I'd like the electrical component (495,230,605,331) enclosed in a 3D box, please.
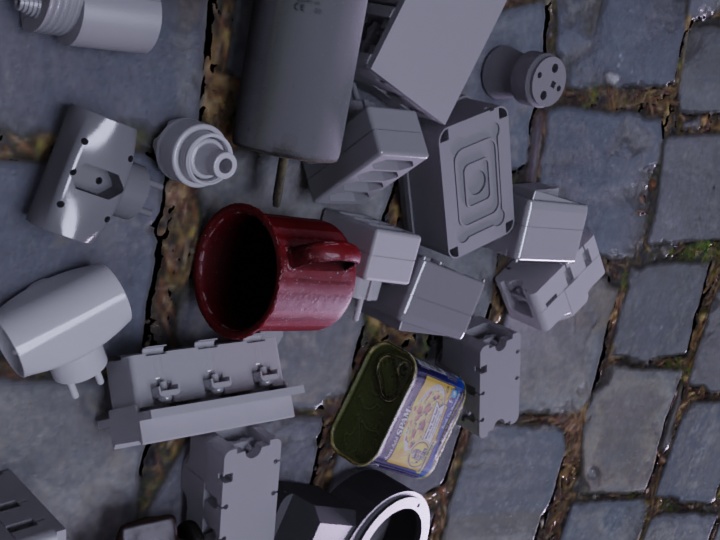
[{"bbox_3d":[0.176,0.008,0.986,0.089,0.050,0.055,-42,129,-21],"label":"electrical component"}]

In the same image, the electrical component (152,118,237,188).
[{"bbox_3d":[-0.104,-0.075,0.704,0.043,0.062,0.043,-16,116,-36],"label":"electrical component"}]

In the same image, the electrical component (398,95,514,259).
[{"bbox_3d":[0.075,-0.076,0.862,0.078,0.057,0.113,-25,121,-32],"label":"electrical component"}]

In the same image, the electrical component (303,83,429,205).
[{"bbox_3d":[-0.002,-0.099,0.782,0.047,0.083,0.075,-1,69,-40],"label":"electrical component"}]

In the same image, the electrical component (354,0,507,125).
[{"bbox_3d":[0.049,-0.197,0.789,0.089,0.062,0.150,29,87,-44],"label":"electrical component"}]

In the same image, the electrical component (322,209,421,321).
[{"bbox_3d":[0.000,0.000,0.821,0.047,0.066,0.076,7,102,-42],"label":"electrical component"}]

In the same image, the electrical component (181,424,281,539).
[{"bbox_3d":[-0.098,0.160,0.805,0.050,0.056,0.089,-8,112,-38],"label":"electrical component"}]

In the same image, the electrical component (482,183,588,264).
[{"bbox_3d":[0.152,-0.043,0.937,0.096,0.062,0.061,1,105,-41],"label":"electrical component"}]

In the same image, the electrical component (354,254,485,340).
[{"bbox_3d":[0.051,0.021,0.875,0.096,0.062,0.061,19,93,-43],"label":"electrical component"}]

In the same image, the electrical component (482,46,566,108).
[{"bbox_3d":[0.135,-0.158,0.882,0.045,0.055,0.045,-16,116,-36],"label":"electrical component"}]

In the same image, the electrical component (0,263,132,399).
[{"bbox_3d":[-0.187,0.046,0.693,0.077,0.044,0.079,-30,124,-29],"label":"electrical component"}]

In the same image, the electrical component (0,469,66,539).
[{"bbox_3d":[-0.235,0.219,0.687,0.062,0.089,0.150,-10,113,-38],"label":"electrical component"}]

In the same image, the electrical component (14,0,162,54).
[{"bbox_3d":[-0.164,-0.153,0.636,0.081,0.043,0.043,-2,108,-40],"label":"electrical component"}]

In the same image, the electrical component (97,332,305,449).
[{"bbox_3d":[-0.112,0.083,0.753,0.121,0.079,0.063,-5,81,-40],"label":"electrical component"}]

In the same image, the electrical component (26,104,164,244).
[{"bbox_3d":[-0.160,-0.055,0.677,0.079,0.043,0.077,20,93,-43],"label":"electrical component"}]

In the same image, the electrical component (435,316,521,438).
[{"bbox_3d":[0.104,0.092,0.952,0.050,0.056,0.089,-19,118,-35],"label":"electrical component"}]
